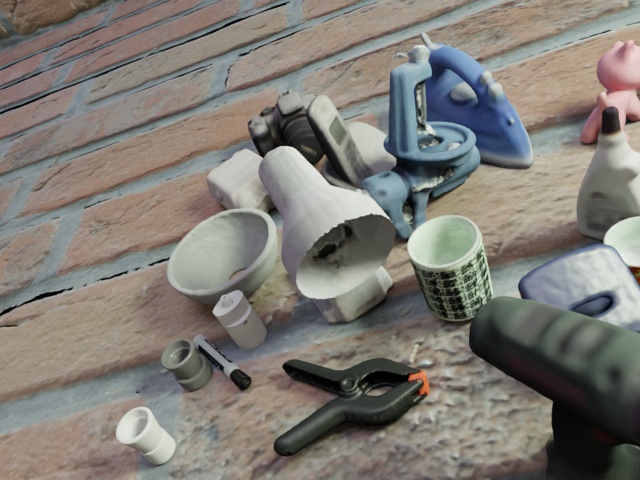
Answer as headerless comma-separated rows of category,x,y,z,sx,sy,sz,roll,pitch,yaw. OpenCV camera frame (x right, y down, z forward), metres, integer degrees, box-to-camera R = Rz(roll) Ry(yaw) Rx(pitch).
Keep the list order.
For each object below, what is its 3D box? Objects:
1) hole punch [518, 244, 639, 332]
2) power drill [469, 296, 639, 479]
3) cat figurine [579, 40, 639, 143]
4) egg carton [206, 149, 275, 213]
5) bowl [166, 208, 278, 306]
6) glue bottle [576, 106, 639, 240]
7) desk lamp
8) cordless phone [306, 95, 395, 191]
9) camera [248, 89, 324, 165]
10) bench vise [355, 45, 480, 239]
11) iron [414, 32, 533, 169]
hole punch,0.261,0.071,0.554,0.108,0.091,0.101,-24,39,3
power drill,0.216,0.135,0.414,0.076,0.209,0.228,-41,42,-18
cat figurine,0.397,-0.206,0.766,0.067,0.118,0.128,17,56,40
egg carton,-0.122,-0.091,0.953,0.107,0.070,0.149,-39,41,-15
bowl,-0.127,0.035,0.813,0.167,0.075,0.167,-15,41,13
glue bottle,0.315,-0.069,0.614,0.077,0.173,0.037,17,56,40
desk lamp,0.006,0.002,0.668,0.118,0.214,0.202,-32,40,-7
cordless phone,0.046,-0.146,0.834,0.093,0.185,0.148,-1,45,27
camera,-0.050,-0.189,0.999,0.143,0.101,0.136,-23,39,3
bench vise,0.120,-0.119,0.736,0.121,0.220,0.208,12,52,37
iron,0.224,-0.216,0.850,0.118,0.142,0.257,-30,39,-5
